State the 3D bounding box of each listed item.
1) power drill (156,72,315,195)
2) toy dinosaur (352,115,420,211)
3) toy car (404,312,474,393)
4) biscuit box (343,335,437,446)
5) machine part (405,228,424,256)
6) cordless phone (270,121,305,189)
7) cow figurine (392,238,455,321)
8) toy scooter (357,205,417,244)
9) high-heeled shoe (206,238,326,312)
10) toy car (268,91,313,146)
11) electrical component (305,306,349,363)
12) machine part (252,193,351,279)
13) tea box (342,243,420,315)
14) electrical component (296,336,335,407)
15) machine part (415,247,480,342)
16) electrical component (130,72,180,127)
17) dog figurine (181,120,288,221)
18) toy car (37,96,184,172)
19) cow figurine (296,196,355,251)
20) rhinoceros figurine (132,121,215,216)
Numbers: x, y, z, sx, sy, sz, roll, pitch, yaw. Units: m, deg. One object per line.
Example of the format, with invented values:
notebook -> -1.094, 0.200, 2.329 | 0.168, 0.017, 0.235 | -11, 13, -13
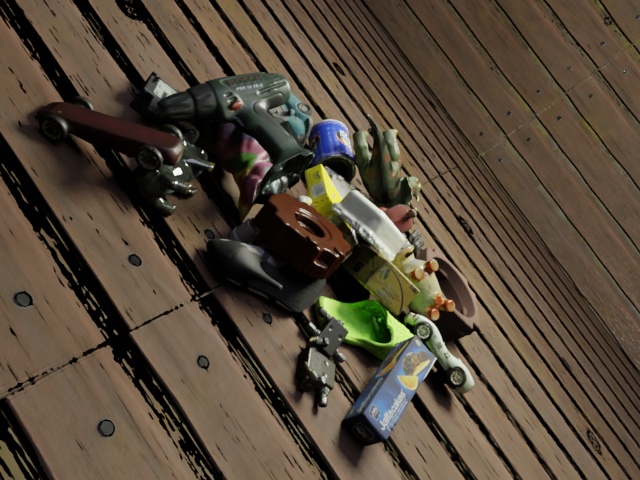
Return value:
power drill -> -0.122, -0.179, 0.887 | 0.232, 0.086, 0.207 | -30, 74, -31
toy dinosaur -> 0.152, -0.151, 1.285 | 0.404, 0.131, 0.192 | 14, 59, -72
toy car -> 0.247, 0.236, 1.136 | 0.201, 0.056, 0.073 | 54, -13, 3
biscuit box -> 0.120, 0.249, 0.903 | 0.059, 0.063, 0.203 | 49, 46, -3
machine part -> 0.202, 0.026, 1.268 | 0.039, 0.138, 0.084 | -14, 69, -23
cordless phone -> -0.123, -0.171, 1.083 | 0.184, 0.089, 0.146 | -14, 70, -47
cow figurine -> 0.201, 0.080, 1.179 | 0.085, 0.127, 0.194 | -29, 97, -28
toy scooter -> 0.157, -0.041, 1.231 | 0.075, 0.135, 0.184 | 64, 12, -5
high-heeled shoe -> -0.085, 0.052, 0.909 | 0.145, 0.086, 0.248 | 29, 2, 21
toy car -> -0.094, -0.279, 1.206 | 0.103, 0.109, 0.162 | -12, 57, -40
electrical component -> 0.018, 0.163, 0.918 | 0.094, 0.021, 0.063 | 47, 62, -10
machine part -> -0.028, -0.011, 0.914 | 0.179, 0.056, 0.179 | 32, 19, -13
tea box -> 0.116, 0.074, 1.070 | 0.098, 0.068, 0.170 | 44, -2, -14
electrical component -> -0.004, 0.201, 0.850 | 0.078, 0.045, 0.102 | 42, 30, -15
machine part -> 0.296, 0.134, 1.322 | 0.201, 0.087, 0.201 | 43, 28, -17
electrical component -> -0.282, -0.232, 0.929 | 0.074, 0.048, 0.119 | 34, 34, -30
dog figurine -> -0.154, -0.148, 0.959 | 0.191, 0.108, 0.219 | 5, 65, -21
toy car -> -0.295, -0.149, 0.765 | 0.202, 0.053, 0.089 | 16, 38, -2
cow figurine -> 0.000, -0.003, 1.058 | 0.167, 0.068, 0.098 | 34, 49, -25
rhinoceros figurine -> -0.235, -0.121, 0.859 | 0.112, 0.073, 0.190 | 33, 34, -12
